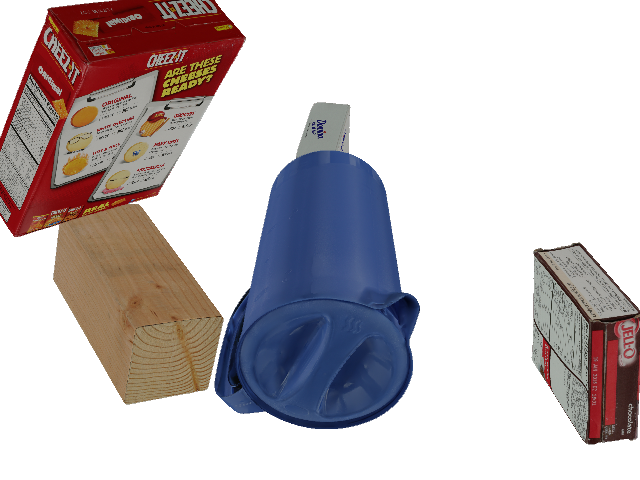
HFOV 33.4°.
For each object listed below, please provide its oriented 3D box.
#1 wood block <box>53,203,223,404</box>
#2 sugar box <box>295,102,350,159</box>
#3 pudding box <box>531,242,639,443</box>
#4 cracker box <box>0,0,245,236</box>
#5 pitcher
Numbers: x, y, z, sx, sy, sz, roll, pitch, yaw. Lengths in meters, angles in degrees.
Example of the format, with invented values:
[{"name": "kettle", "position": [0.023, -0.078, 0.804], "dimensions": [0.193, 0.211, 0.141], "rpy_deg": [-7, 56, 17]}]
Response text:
[{"name": "wood block", "position": [-0.185, 0.055, 1.053], "dimensions": [0.090, 0.091, 0.206], "rpy_deg": [-6, 35, -33]}, {"name": "sugar box", "position": [0.003, -0.050, 1.126], "dimensions": [0.048, 0.176, 0.093], "rpy_deg": [6, 46, 10]}, {"name": "pudding box", "position": [0.172, 0.064, 0.696], "dimensions": [0.039, 0.090, 0.113], "rpy_deg": [-7, 24, -7]}, {"name": "cracker box", "position": [-0.182, -0.110, 0.917], "dimensions": [0.163, 0.072, 0.214], "rpy_deg": [-21, -24, -44]}, {"name": "pitcher", "position": [-0.004, 0.034, 0.892], "dimensions": [0.149, 0.145, 0.242], "rpy_deg": [6, 35, -3]}]
